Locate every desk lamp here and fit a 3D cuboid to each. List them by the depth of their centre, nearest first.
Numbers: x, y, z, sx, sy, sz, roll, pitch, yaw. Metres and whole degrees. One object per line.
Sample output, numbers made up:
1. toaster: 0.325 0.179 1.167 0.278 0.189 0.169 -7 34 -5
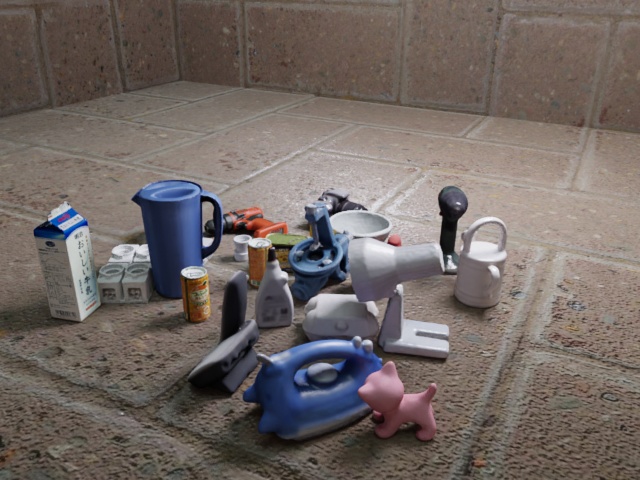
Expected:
1. desk lamp: 0.151 0.099 1.085 0.203 0.214 0.118 5 25 9

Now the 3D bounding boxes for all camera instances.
1. camera: 0.056 -0.082 1.604 0.136 0.101 0.143 19 30 33

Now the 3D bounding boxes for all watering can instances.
1. watering can: 0.349 0.037 1.249 0.101 0.194 0.172 -12 28 -26

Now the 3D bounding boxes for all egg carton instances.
1. egg carton: 0.041 0.157 1.128 0.150 0.069 0.107 1 25 1

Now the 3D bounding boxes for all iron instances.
1. iron: 0.010 0.215 0.919 0.259 0.141 0.118 -11 27 -23

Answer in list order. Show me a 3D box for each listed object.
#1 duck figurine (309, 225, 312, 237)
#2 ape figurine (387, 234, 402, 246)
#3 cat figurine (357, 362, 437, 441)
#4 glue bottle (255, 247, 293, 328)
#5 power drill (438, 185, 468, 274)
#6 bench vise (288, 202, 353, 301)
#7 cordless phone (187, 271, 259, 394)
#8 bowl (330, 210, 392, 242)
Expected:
1. duck figurine: -0.009 -0.002 1.448 0.104 0.086 0.078 9 26 17
2. ape figurine: 0.175 0.030 1.378 0.077 0.092 0.076 13 28 24
3. cat figurine: 0.120 0.244 0.887 0.128 0.118 0.067 1 25 0
4. glue bottle: -0.092 0.093 1.138 0.078 0.173 0.037 -3 25 -9
5. power drill: 0.313 -0.030 1.373 0.075 0.208 0.229 4 25 6
6. bench vise: 0.000 0.003 1.278 0.121 0.220 0.208 7 26 14
7. cordless phone: -0.166 0.155 0.988 0.094 0.185 0.148 8 26 16
8. bowl: 0.102 -0.014 1.490 0.167 0.075 0.167 1 25 0
